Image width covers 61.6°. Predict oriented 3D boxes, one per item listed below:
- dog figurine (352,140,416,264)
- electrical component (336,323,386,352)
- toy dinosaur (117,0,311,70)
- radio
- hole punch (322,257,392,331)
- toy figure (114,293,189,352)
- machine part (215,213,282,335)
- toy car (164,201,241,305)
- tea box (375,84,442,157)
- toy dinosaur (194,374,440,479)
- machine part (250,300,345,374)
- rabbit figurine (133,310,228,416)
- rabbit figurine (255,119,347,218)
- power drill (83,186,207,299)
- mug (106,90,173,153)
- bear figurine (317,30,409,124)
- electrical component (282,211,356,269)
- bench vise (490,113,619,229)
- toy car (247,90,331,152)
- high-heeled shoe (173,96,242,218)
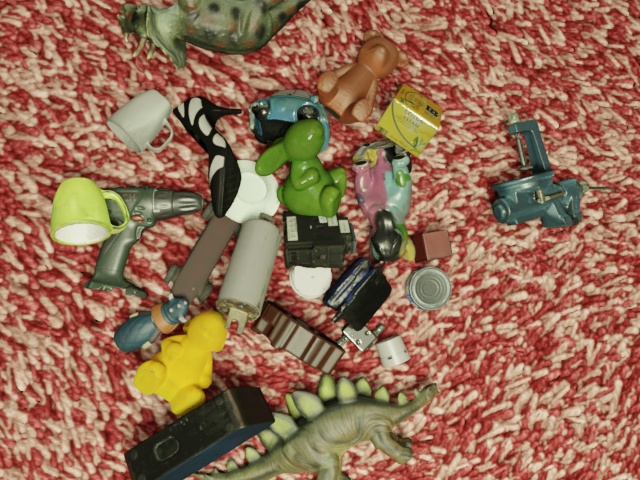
[{"bbox_3d":[0.127,-0.063,1.020,0.109,0.191,0.219,-5,115,11],"label":"dog figurine"},{"bbox_3d":[0.076,0.181,1.026,0.094,0.021,0.063,-43,90,-9],"label":"electrical component"},{"bbox_3d":[-0.176,-0.417,1.021,0.405,0.131,0.192,-1,108,-15],"label":"toy dinosaur"},{"bbox_3d":[-0.201,0.332,0.898,0.229,0.131,0.073,-34,66,6],"label":"radio"},{"bbox_3d":[0.059,0.089,0.984,0.142,0.115,0.092,-46,59,-8],"label":"hole punch"},{"bbox_3d":[-0.296,0.146,0.961,0.154,0.058,0.064,-29,106,8],"label":"toy figure"},{"bbox_3d":[-0.121,0.049,0.932,0.079,0.079,0.243,15,56,-4],"label":"machine part"},{"bbox_3d":[-0.211,0.023,0.999,0.089,0.053,0.202,30,78,-12],"label":"toy car"},{"bbox_3d":[0.169,-0.227,1.003,0.098,0.170,0.068,32,118,-3],"label":"tea box"},{"bbox_3d":[0.000,0.359,0.965,0.471,0.105,0.198,-27,80,-5],"label":"toy dinosaur"},{"bbox_3d":[-0.039,0.171,0.945,0.179,0.179,0.056,32,85,-2],"label":"machine part"},{"bbox_3d":[-0.212,0.193,0.930,0.122,0.162,0.173,34,104,0],"label":"rabbit figurine"},{"bbox_3d":[-0.029,-0.144,0.984,0.159,0.121,0.170,9,125,20],"label":"rabbit figurine"},{"bbox_3d":[-0.336,0.001,0.976,0.232,0.086,0.207,8,87,-3],"label":"power drill"},{"bbox_3d":[-0.320,-0.221,1.001,0.110,0.080,0.107,35,74,5],"label":"mug"},{"bbox_3d":[0.088,-0.318,1.030,0.120,0.132,0.196,41,88,-5],"label":"bear figurine"},{"bbox_3d":[-0.002,-0.003,0.990,0.134,0.058,0.115,-1,42,-3],"label":"electrical component"},{"bbox_3d":[0.424,-0.134,1.047,0.224,0.129,0.240,-15,92,-8],"label":"bench vise"},{"bbox_3d":[-0.051,-0.234,1.026,0.162,0.109,0.103,12,56,8],"label":"toy car"},{"bbox_3d":[-0.219,-0.156,0.982,0.145,0.086,0.249,0,67,13],"label":"high-heeled shoe"}]
